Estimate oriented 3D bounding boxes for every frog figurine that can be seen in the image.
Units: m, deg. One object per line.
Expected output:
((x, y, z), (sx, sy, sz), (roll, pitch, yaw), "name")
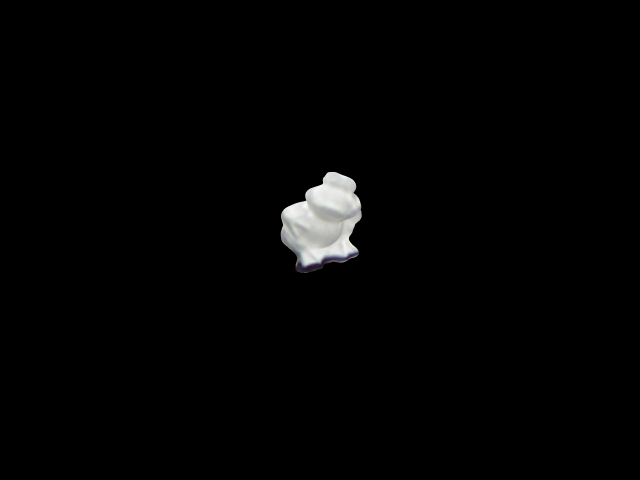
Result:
((0.003, -0.043, 0.850), (0.137, 0.156, 0.125), (-3, 27, -7), "frog figurine")
